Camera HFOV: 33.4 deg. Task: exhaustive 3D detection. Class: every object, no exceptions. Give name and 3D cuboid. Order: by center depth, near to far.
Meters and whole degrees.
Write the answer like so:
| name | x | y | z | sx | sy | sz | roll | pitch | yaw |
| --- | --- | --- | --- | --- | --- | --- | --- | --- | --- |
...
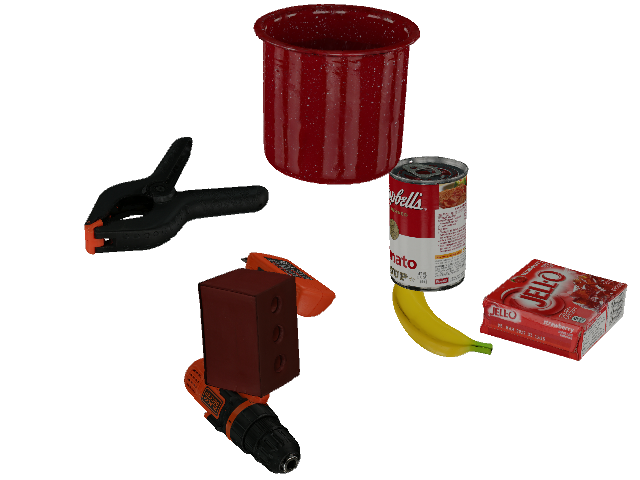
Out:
| name | x | y | z | sx | sy | sz | roll | pitch | yaw |
| --- | --- | --- | --- | --- | --- | --- | --- | --- | --- |
| mug | 0.012 | -0.089 | 0.624 | 0.093 | 0.081 | 0.117 | 10 | 29 | 16 |
| gelatin box | 0.164 | 0.046 | 0.748 | 0.073 | 0.030 | 0.089 | 16 | 26 | 31 |
| foam brick | -0.050 | 0.064 | 0.766 | 0.051 | 0.078 | 0.052 | 7 | 17 | 33 |
| soup can | 0.093 | -0.015 | 0.927 | 0.068 | 0.102 | 0.068 | -2 | 22 | 0 |
| clamp | -0.146 | -0.041 | 0.968 | 0.171 | 0.039 | 0.120 | -21 | 41 | -32 |
| power drill | -0.056 | 0.120 | 1.089 | 0.057 | 0.188 | 0.185 | 14 | 15 | -45 |
| banana | 0.119 | 0.084 | 1.213 | 0.069 | 0.037 | 0.198 | 5 | 24 | -24 |
